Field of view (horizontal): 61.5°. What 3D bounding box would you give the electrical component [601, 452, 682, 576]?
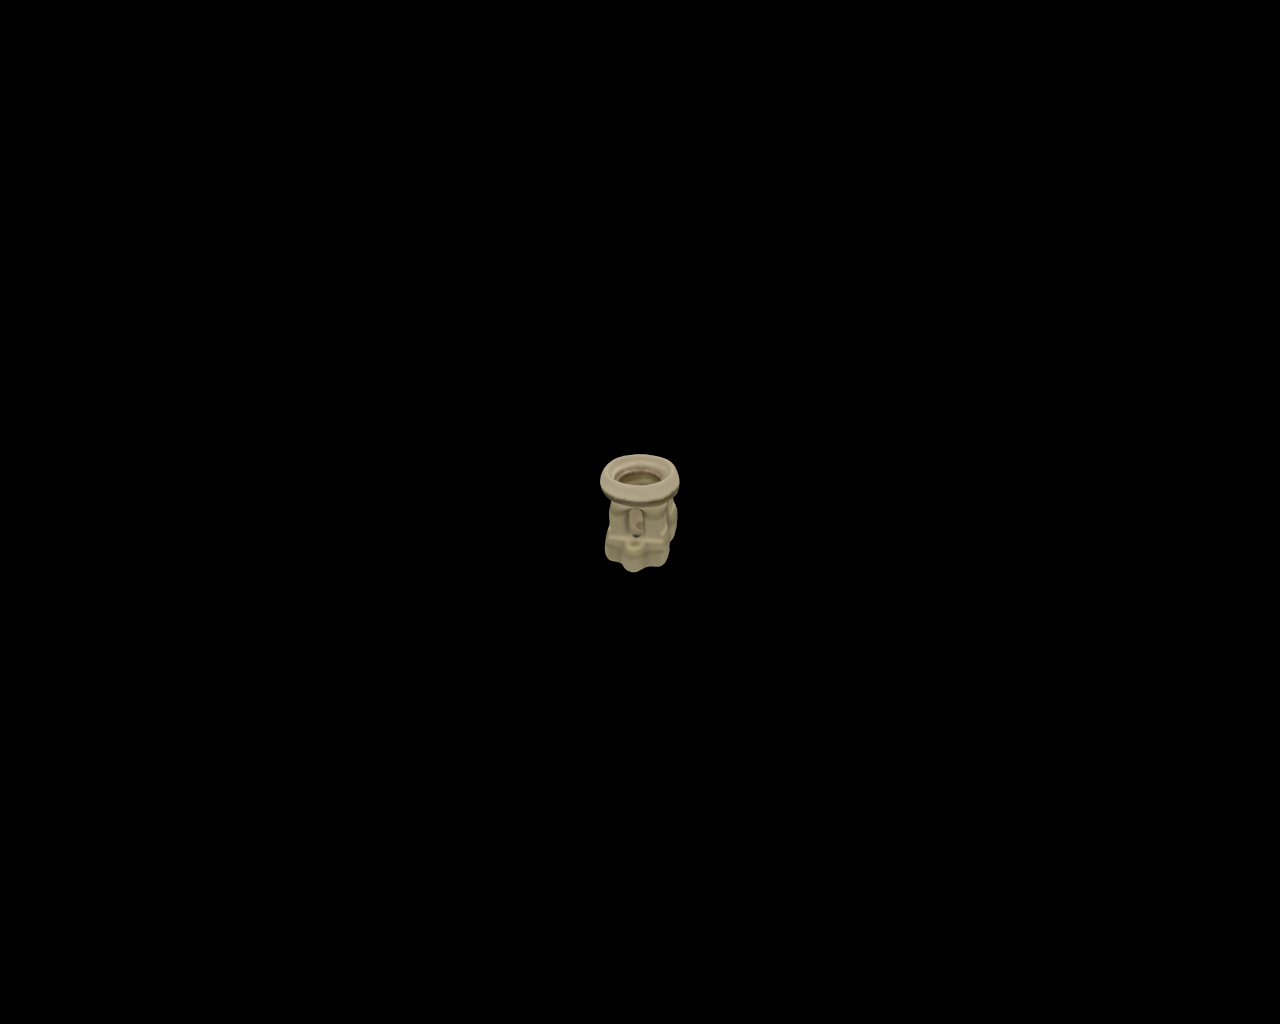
[{"bbox_3d":[0.001,-0.003,0.650,0.048,0.055,0.066,6,33,9],"label":"electrical component"}]
